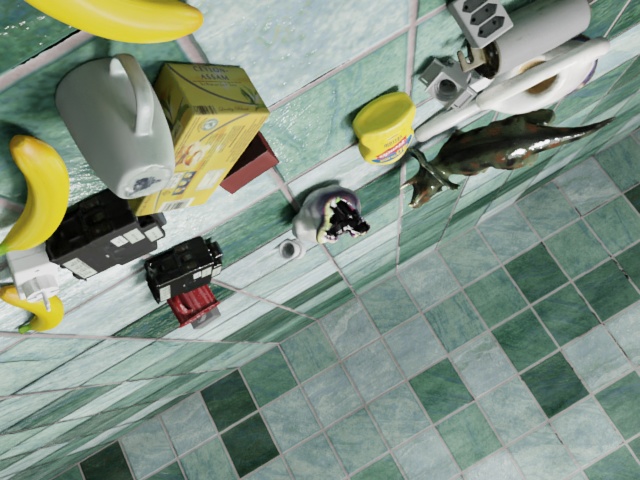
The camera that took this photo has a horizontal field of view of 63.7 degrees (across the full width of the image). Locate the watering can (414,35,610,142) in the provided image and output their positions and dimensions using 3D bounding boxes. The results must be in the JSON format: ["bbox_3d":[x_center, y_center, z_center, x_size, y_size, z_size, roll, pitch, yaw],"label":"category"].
[{"bbox_3d":[0.344,-0.270,0.918,0.227,0.104,0.344,-27,-175,-40],"label":"watering can"}]

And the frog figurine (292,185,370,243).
[{"bbox_3d":[0.003,-0.051,1.021,0.139,0.121,0.160,-33,-157,-22],"label":"frog figurine"}]
